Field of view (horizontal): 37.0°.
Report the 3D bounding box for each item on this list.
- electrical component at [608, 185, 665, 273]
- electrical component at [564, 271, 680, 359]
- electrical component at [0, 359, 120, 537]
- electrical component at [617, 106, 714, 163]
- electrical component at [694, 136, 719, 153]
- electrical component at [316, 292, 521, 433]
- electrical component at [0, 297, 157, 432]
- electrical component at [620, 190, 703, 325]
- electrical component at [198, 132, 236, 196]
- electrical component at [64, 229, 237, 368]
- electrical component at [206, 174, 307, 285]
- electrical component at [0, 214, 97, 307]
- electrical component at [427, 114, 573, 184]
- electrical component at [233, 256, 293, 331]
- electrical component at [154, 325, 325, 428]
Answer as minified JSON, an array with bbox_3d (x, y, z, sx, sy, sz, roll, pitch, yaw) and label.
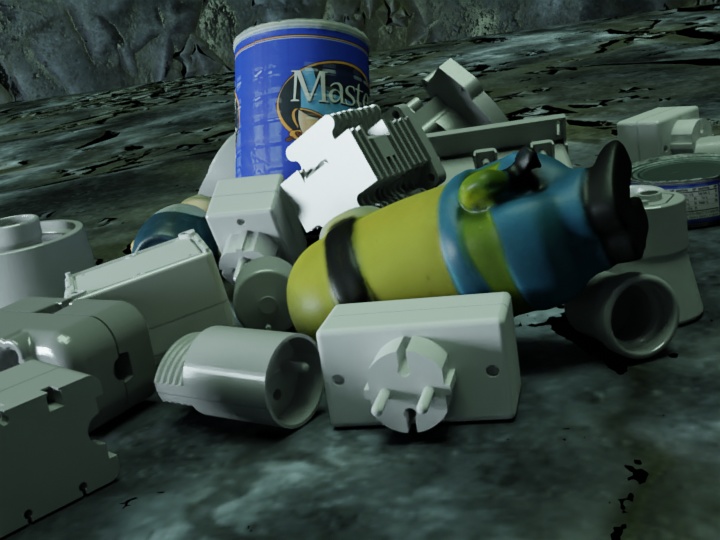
[{"bbox_3d":[0.156,-0.022,0.632,0.055,0.047,0.055,-8,15,2],"label":"electrical component"},{"bbox_3d":[0.125,0.019,0.521,0.040,0.040,0.046,-13,11,-15],"label":"electrical component"},{"bbox_3d":[-0.157,0.077,0.449,0.056,0.050,0.089,7,22,44],"label":"electrical component"},{"bbox_3d":[0.259,-0.103,0.866,0.066,0.047,0.077,-22,19,-41],"label":"electrical component"},{"bbox_3d":[0.284,-0.085,0.802,0.065,0.044,0.044,-3,16,38],"label":"electrical component"},{"bbox_3d":[0.023,0.046,0.465,0.083,0.047,0.075,-5,16,14],"label":"electrical component"},{"bbox_3d":[-0.159,0.049,0.543,0.095,0.053,0.059,1,18,32],"label":"electrical component"},{"bbox_3d":[0.151,-0.008,0.553,0.044,0.065,0.044,-9,16,2],"label":"electrical component"},{"bbox_3d":[-0.090,-0.080,0.900,0.064,0.099,0.099,34,20,-1],"label":"electrical component"},{"bbox_3d":[-0.124,0.025,0.608,0.096,0.061,0.062,-20,17,-12],"label":"electrical component"},{"bbox_3d":[-0.071,-0.013,0.710,0.047,0.065,0.076,-4,44,15],"label":"electrical component"},{"bbox_3d":[-0.245,-0.006,0.773,0.108,0.060,0.108,-8,16,2],"label":"electrical component"},{"bbox_3d":[0.092,-0.063,0.780,0.121,0.078,0.063,-8,37,3],"label":"electrical component"},{"bbox_3d":[-0.055,0.011,0.645,0.040,0.040,0.078,-9,15,-2],"label":"electrical component"},{"bbox_3d":[-0.061,0.048,0.510,0.081,0.043,0.043,3,19,36],"label":"electrical component"}]
